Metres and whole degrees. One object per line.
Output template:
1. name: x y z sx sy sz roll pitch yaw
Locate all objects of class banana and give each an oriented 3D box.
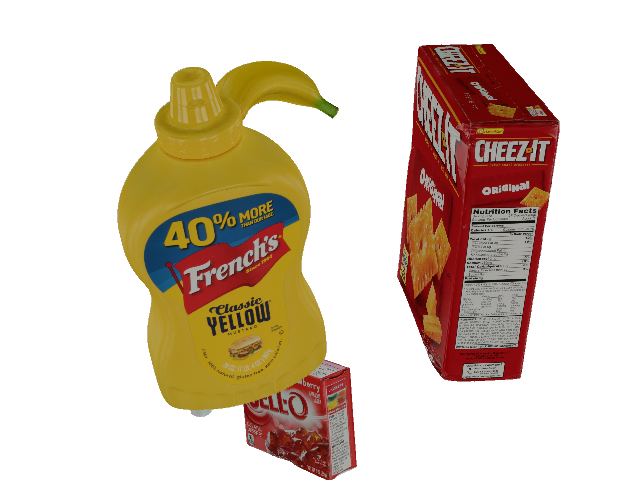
1. banana: -0.051 -0.136 0.975 0.070 0.037 0.197 37 27 19

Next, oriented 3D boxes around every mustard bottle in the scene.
1. mustard bottle: -0.051 -0.001 0.543 0.096 0.191 0.058 -14 39 -10

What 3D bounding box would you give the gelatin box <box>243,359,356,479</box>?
1. gelatin box: -0.017 0.114 0.728 0.030 0.073 0.089 -18 21 -41

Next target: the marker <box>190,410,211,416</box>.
1. marker: -0.108 0.098 0.931 0.020 0.121 0.020 -1 25 0

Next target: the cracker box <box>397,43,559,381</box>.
1. cracker box: 0.112 -0.024 0.823 0.072 0.214 0.164 -3 29 -8
